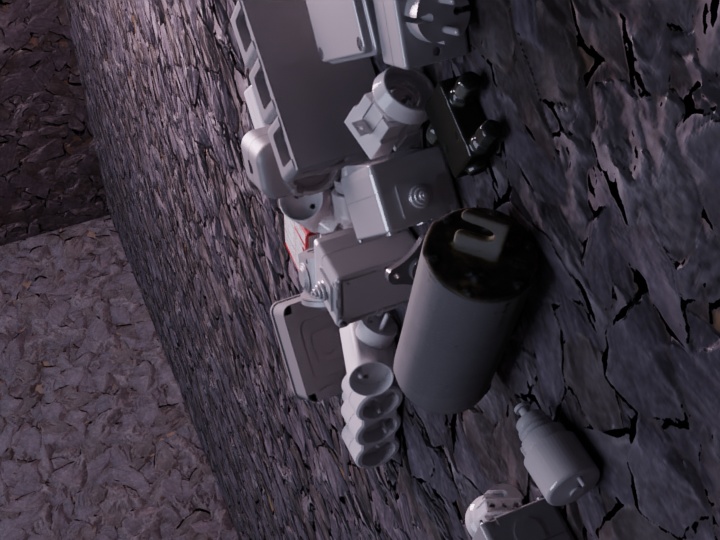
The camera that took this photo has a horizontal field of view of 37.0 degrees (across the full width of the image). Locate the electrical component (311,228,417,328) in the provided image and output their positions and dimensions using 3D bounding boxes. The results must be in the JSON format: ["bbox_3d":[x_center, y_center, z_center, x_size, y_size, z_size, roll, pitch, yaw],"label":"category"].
[{"bbox_3d":[0.000,0.000,0.912,0.061,0.096,0.061,90,157,-47],"label":"electrical component"}]

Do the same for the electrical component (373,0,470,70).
[{"bbox_3d":[0.045,-0.164,0.685,0.077,0.047,0.065,-142,37,-62],"label":"electrical component"}]

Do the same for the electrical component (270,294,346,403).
[{"bbox_3d":[-0.045,0.080,1.175,0.057,0.078,0.113,2,109,70],"label":"electrical component"}]

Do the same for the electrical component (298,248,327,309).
[{"bbox_3d":[-0.019,0.005,1.010,0.080,0.080,0.051,-159,58,-69],"label":"electrical component"}]

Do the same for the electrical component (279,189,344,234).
[{"bbox_3d":[-0.033,-0.054,1.043,0.079,0.044,0.077,34,-177,11],"label":"electrical component"}]

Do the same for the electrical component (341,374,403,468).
[{"bbox_3d":[0.005,0.139,1.117,0.138,0.052,0.073,91,155,-47],"label":"electrical component"}]

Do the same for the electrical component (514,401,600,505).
[{"bbox_3d":[0.128,0.121,0.723,0.040,0.040,0.078,91,156,-47],"label":"electrical component"}]

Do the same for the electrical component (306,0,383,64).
[{"bbox_3d":[0.000,-0.208,0.768,0.109,0.056,0.108,-160,54,-70],"label":"electrical component"}]

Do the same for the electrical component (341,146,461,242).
[{"bbox_3d":[0.030,-0.061,0.813,0.096,0.062,0.061,172,81,-73],"label":"electrical component"}]

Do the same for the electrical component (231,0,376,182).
[{"bbox_3d":[-0.040,-0.158,0.892,0.062,0.089,0.150,154,98,-73],"label":"electrical component"}]

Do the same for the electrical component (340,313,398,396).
[{"bbox_3d":[0.012,0.066,1.025,0.077,0.044,0.079,-102,29,-54],"label":"electrical component"}]

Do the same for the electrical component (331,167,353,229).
[{"bbox_3d":[-0.004,-0.071,0.948,0.043,0.043,0.062,-140,36,-61],"label":"electrical component"}]

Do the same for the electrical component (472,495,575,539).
[{"bbox_3d":[0.121,0.222,0.810,0.096,0.062,0.061,98,150,-55],"label":"electrical component"}]

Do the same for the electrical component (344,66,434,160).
[{"bbox_3d":[0.025,-0.116,0.784,0.048,0.066,0.055,56,143,14],"label":"electrical component"}]

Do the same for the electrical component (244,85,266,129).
[{"bbox_3d":[-0.065,-0.160,1.013,0.077,0.066,0.047,174,79,-73],"label":"electrical component"}]

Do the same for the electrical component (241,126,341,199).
[{"bbox_3d":[-0.053,-0.103,0.978,0.059,0.095,0.053,-135,32,-57],"label":"electrical component"}]

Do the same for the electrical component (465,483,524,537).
[{"bbox_3d":[0.110,0.195,0.862,0.046,0.040,0.040,111,139,-57],"label":"electrical component"}]
